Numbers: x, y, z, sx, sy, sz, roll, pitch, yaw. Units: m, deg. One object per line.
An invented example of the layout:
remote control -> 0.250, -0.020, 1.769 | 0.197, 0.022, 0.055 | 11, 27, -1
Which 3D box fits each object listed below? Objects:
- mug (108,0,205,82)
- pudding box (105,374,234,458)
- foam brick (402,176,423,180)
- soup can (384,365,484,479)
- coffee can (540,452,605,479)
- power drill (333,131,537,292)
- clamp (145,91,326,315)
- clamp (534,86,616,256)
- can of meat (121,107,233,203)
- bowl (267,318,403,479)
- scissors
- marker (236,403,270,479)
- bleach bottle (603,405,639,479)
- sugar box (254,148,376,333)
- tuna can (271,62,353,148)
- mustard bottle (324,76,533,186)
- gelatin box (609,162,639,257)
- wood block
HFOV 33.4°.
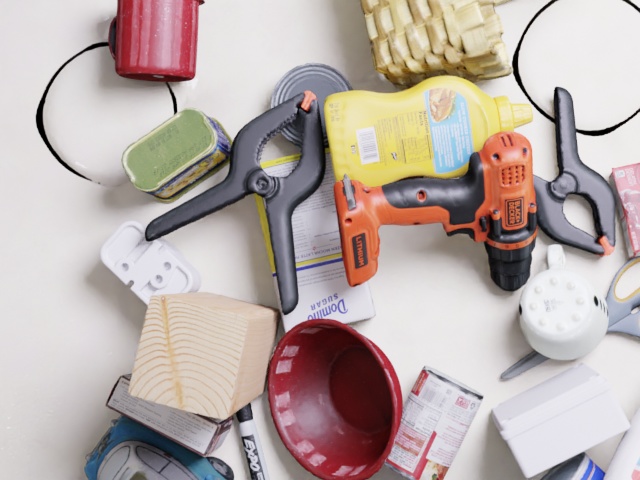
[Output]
mug -> -0.174, -0.205, 1.082 | 0.117, 0.093, 0.081 | 5, 93, 36
pudding box -> -0.147, 0.170, 1.055 | 0.113, 0.090, 0.039 | 24, 89, 6
foam brick -> 0.070, -0.082, 1.063 | 0.078, 0.053, 0.051 | 22, 90, 5
soup can -> 0.108, 0.182, 1.040 | 0.068, 0.068, 0.102 | 27, 90, 6
coffee can -> 0.264, 0.284, 1.002 | 0.140, 0.103, 0.103 | 44, 92, 6
power drill -> 0.112, -0.010, 1.005 | 0.187, 0.057, 0.184 | -11, 130, -1
clamp -> -0.065, -0.052, 1.034 | 0.164, 0.036, 0.210 | 21, 90, 2
clamp -> 0.241, -0.063, 1.052 | 0.120, 0.039, 0.171 | -44, 89, 8
can of meat -> -0.142, -0.085, 1.069 | 0.102, 0.084, 0.057 | -34, 85, 3
bowl -> 0.025, 0.151, 1.035 | 0.162, 0.055, 0.162 | 7, 101, 40
scissors -> 0.282, 0.097, 1.050 | 0.202, 0.016, 0.096 | -46, 79, 2
marker -> -0.067, 0.215, 1.081 | 0.020, 0.020, 0.121 | -15, 86, 5
bleach bottle -> 0.321, 0.201, 0.963 | 0.102, 0.068, 0.250 | 35, 63, 6
sugar box -> -0.007, 0.001, 1.072 | 0.093, 0.048, 0.176 | -12, 90, 5
tuna can -> -0.006, -0.134, 1.082 | 0.086, 0.033, 0.086 | 0, 88, 6
mustard bottle -> 0.103, -0.103, 1.002 | 0.191, 0.058, 0.096 | -9, 105, 3
gelatin box -> 0.329, -0.034, 1.039 | 0.073, 0.030, 0.089 | -12, 78, 6
wood block -> -0.100, 0.101, 0.995 | 0.090, 0.206, 0.091 | 13, 90, 6
